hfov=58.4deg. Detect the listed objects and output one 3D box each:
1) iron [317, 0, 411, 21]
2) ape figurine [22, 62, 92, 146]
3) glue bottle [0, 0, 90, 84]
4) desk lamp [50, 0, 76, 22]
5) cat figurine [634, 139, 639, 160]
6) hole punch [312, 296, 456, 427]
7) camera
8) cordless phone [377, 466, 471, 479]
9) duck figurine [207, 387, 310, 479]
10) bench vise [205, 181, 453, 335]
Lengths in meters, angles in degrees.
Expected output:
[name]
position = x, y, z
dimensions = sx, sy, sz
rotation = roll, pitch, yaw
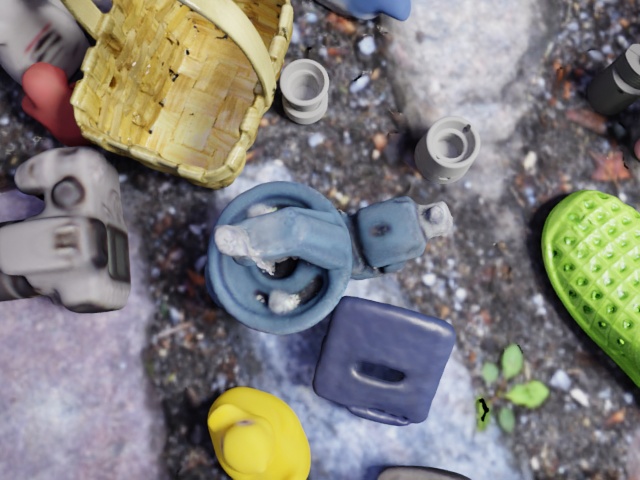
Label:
[iron]
position = -0.004, -0.320, 0.527
dimensions = 0.258, 0.141, 0.119
rotation = 31, 82, 4
[ape figurine]
position = -0.234, -0.129, 0.518
dimensions = 0.078, 0.092, 0.076
rotation = -4, 81, -2
[glue bottle]
position = -0.257, -0.186, 0.485
dimensions = 0.037, 0.173, 0.078
rotation = 31, 82, 4
[desk lamp]
position = -0.270, -0.261, 0.476
dimensions = 0.203, 0.213, 0.118
rotation = 18, 81, 2
[cat figurine]
position = 0.348, -0.089, 0.511
dimensions = 0.067, 0.118, 0.128
rotation = -30, 83, -5
[hole punch]
position = 0.053, 0.104, 0.489
dimensions = 0.108, 0.091, 0.101
rotation = 15, 81, 1
[camera]
position = -0.246, -0.003, 0.494
dimensions = 0.137, 0.101, 0.143
rotation = -8, 81, -2
[cordless phone]
position = 0.092, 0.255, 0.419
dimensions = 0.094, 0.185, 0.147
rotation = -1, 81, -1
[duck figurine]
position = -0.054, 0.173, 0.479
dimensions = 0.104, 0.086, 0.077
rotation = 44, 83, 5
[bench vise]
position = -0.002, -0.009, 0.440
dimensions = 0.207, 0.220, 0.121
rotation = -32, 83, -5
